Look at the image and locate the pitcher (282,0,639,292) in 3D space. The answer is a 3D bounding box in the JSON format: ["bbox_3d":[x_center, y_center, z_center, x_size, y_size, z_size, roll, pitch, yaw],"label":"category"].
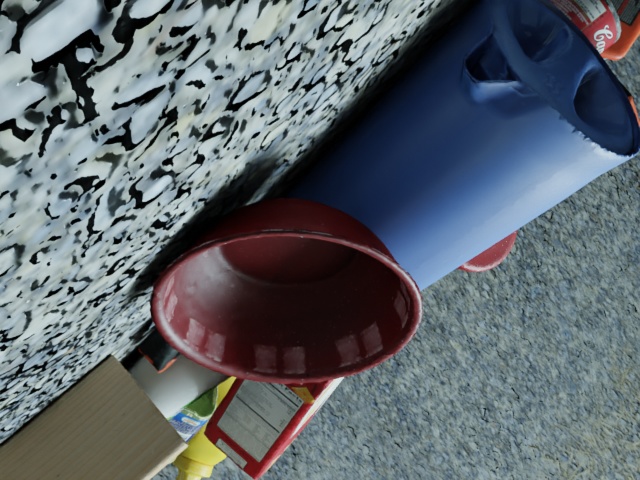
[{"bbox_3d":[0.081,-0.043,0.704,0.243,0.149,0.145,-39,-157,34],"label":"pitcher"}]

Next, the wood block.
[{"bbox_3d":[-0.208,0.191,0.815,0.206,0.091,0.090,-40,176,-12],"label":"wood block"}]

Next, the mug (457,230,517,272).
[{"bbox_3d":[0.117,-0.020,0.975,0.082,0.117,0.093,18,-92,61],"label":"mug"}]

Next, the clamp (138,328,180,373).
[{"bbox_3d":[-0.079,0.045,0.819,0.120,0.039,0.172,-29,172,-45],"label":"clamp"}]

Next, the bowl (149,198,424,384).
[{"bbox_3d":[-0.020,0.024,0.646,0.162,0.162,0.055,-45,-146,43],"label":"bowl"}]

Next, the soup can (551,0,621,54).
[{"bbox_3d":[0.177,-0.154,0.844,0.102,0.068,0.068,-39,176,-10],"label":"soup can"}]

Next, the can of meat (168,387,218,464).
[{"bbox_3d":[-0.141,0.152,1.040,0.084,0.057,0.102,-47,-152,34],"label":"can of meat"}]

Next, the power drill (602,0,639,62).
[{"bbox_3d":[0.270,-0.198,1.049,0.184,0.057,0.187,-61,177,0],"label":"power drill"}]

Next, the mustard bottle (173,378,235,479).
[{"bbox_3d":[-0.108,0.167,1.106,0.096,0.058,0.191,171,-61,-74],"label":"mustard bottle"}]

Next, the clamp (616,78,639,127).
[{"bbox_3d":[0.170,-0.108,0.888,0.164,0.036,0.210,-37,-151,-15],"label":"clamp"}]

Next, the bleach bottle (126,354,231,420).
[{"bbox_3d":[-0.176,0.156,0.948,0.251,0.068,0.102,-39,179,16],"label":"bleach bottle"}]

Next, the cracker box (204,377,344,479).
[{"bbox_3d":[-0.003,0.083,0.881,0.164,0.072,0.214,-47,172,-39],"label":"cracker box"}]
